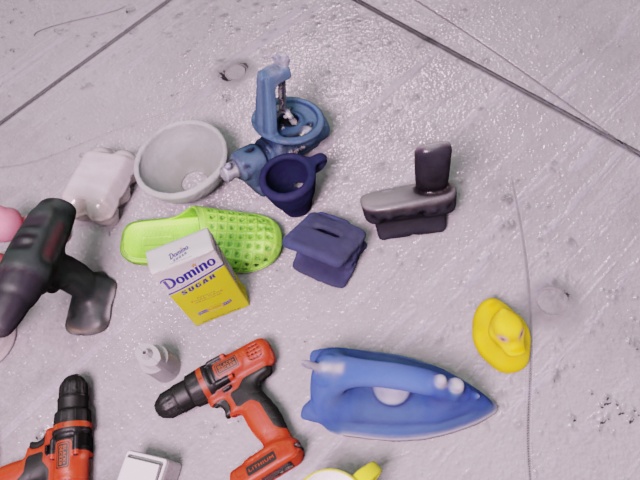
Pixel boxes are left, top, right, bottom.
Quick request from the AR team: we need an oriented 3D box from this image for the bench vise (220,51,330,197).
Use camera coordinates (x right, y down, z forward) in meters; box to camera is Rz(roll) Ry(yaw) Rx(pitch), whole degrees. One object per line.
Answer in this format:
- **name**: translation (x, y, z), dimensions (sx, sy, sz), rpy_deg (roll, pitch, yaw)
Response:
- **bench vise**: translation (-0.073, -0.178, 0.919), dimensions (0.121, 0.220, 0.208), rpy_deg (22, 68, 21)

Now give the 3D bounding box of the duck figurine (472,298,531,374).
- **duck figurine**: translation (0.248, 0.120, 0.774), dimensions (0.077, 0.086, 0.104), rpy_deg (-16, 60, 1)

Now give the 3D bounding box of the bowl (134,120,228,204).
- **bowl**: translation (-0.233, -0.124, 1.002), dimensions (0.167, 0.075, 0.167), rpy_deg (-4, 61, 8)

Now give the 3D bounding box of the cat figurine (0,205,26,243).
- **cat figurine**: translation (-0.513, -0.030, 0.976), dimensions (0.128, 0.118, 0.067), rpy_deg (-21, 60, -1)

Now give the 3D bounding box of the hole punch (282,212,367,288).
- **hole punch**: translation (0.008, 0.003, 0.879), dimensions (0.108, 0.091, 0.101), rpy_deg (21, 67, 20)

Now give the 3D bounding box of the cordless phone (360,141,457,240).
- **cordless phone**: translation (0.130, -0.085, 0.851), dimensions (0.147, 0.185, 0.094), rpy_deg (-13, 60, 4)

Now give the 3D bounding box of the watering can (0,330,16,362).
- **watering can**: translation (-0.552, 0.117, 0.858), dimensions (0.173, 0.194, 0.100), rpy_deg (-23, 60, -2)

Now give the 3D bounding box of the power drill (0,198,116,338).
- **power drill**: translation (-0.390, 0.064, 0.850), dimensions (0.075, 0.209, 0.229), rpy_deg (-5, 61, 8)

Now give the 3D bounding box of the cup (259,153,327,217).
- **cup**: translation (-0.034, -0.088, 0.935), dimensions (0.118, 0.095, 0.091), rpy_deg (-34, 61, -9)

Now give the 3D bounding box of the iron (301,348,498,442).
- **iron**: translation (0.099, 0.187, 0.732), dimensions (0.258, 0.142, 0.118), rpy_deg (2, 62, 11)

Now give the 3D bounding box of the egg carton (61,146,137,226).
- **egg carton**: translation (-0.385, -0.097, 1.018), dimensions (0.107, 0.069, 0.150), rpy_deg (9, 63, 15)

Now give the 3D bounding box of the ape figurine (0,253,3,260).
- **ape figurine**: translation (-0.514, 0.049, 0.948), dimensions (0.076, 0.092, 0.078), rpy_deg (-4, 61, 8)
